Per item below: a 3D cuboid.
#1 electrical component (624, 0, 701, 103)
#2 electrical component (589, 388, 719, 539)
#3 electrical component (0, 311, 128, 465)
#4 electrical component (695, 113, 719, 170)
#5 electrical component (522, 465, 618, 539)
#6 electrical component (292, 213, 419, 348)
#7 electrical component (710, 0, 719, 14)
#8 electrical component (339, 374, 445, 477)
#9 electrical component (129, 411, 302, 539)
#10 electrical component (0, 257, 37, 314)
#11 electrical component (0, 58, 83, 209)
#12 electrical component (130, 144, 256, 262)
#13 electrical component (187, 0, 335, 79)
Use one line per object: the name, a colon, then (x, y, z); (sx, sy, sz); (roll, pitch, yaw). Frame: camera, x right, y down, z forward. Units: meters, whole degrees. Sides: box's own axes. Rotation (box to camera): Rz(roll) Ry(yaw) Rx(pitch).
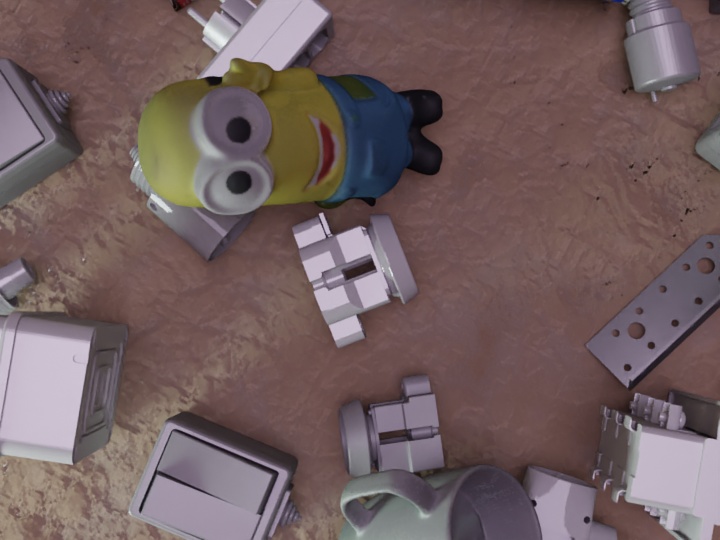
electrical component: (0.182, -0.144, 0.658); (0.040, 0.040, 0.078); (-12, 87, 0)
electrical component: (0.171, 0.107, 0.606); (0.063, 0.121, 0.078); (10, 88, 4)
electrical component: (-0.176, 0.065, 0.618); (0.057, 0.113, 0.078); (9, 87, -2)
electrical component: (0.286, -0.107, 0.644); (0.089, 0.061, 0.150); (38, 88, 2)
electrical component: (0.128, 0.165, 0.643); (0.079, 0.043, 0.077); (17, 88, 1)
electrical component: (0.000, 0.000, 0.647); (0.057, 0.058, 0.078); (-21, 87, 2)
electrical component: (0.222, -0.195, 0.657); (0.077, 0.047, 0.065); (3, 87, 1)
electrical component: (0.018, 0.099, 0.647); (0.055, 0.048, 0.066); (-7, 87, -7)
electrical component: (-0.080, 0.131, 0.639); (0.096, 0.061, 0.061); (22, 88, 2)
electrical component: (-0.229, 0.015, 0.656); (0.062, 0.043, 0.043); (-32, 87, -2)
electrical component: (-0.219, -0.082, 0.652); (0.096, 0.061, 0.061); (-34, 87, -1)
electrical component: (-0.108, -0.048, 0.657); (0.081, 0.043, 0.043); (42, 89, 3)
electrical component: (-0.071, -0.143, 0.659); (0.076, 0.047, 0.083); (40, 89, 2)
